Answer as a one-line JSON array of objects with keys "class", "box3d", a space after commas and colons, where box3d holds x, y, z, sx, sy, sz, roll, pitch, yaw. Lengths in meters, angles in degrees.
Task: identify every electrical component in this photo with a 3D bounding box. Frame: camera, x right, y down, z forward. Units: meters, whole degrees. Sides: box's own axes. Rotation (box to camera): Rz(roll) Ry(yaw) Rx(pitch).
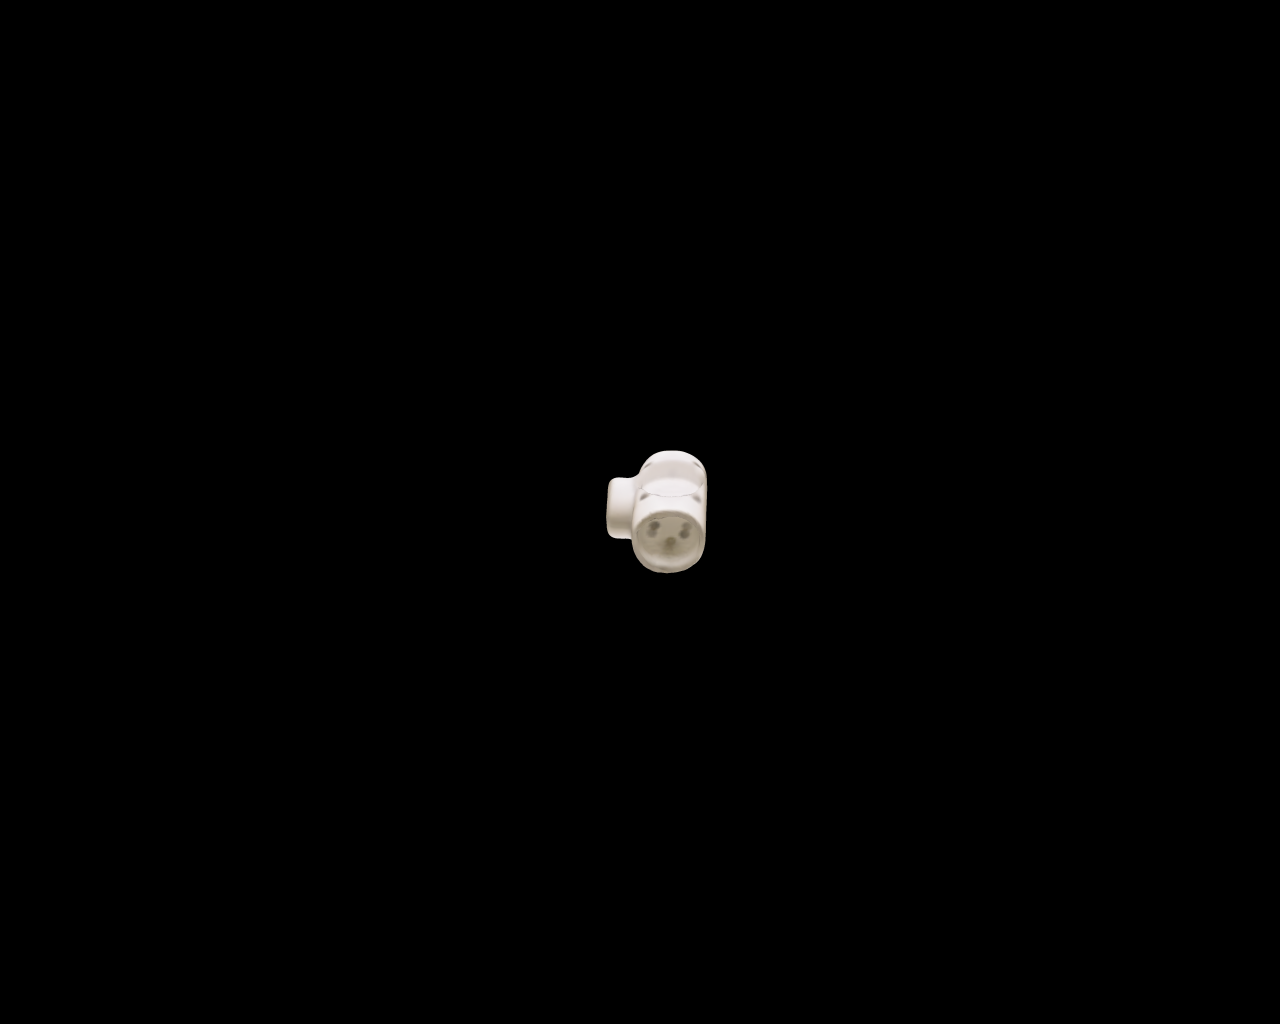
[{"class": "electrical component", "box3d": [0.001, -0.003, 0.650, 0.079, 0.044, 0.077, 2, 31, 3]}]
